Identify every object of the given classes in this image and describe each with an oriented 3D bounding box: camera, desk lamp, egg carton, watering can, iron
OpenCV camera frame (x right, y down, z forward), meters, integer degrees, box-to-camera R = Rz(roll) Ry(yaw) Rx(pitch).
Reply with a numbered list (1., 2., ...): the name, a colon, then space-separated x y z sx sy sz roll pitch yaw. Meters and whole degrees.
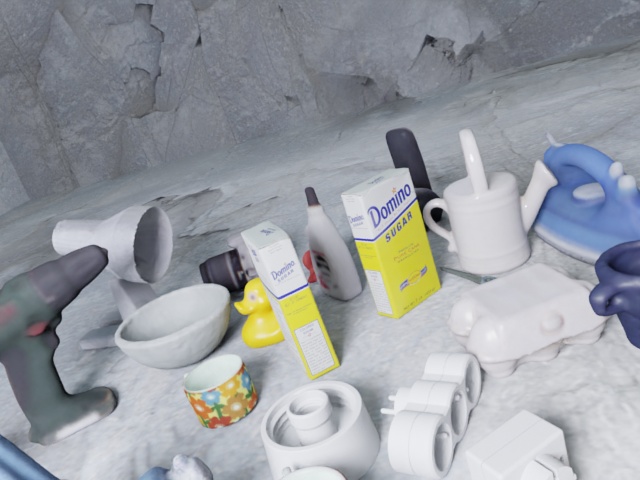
1. camera: -0.137 0.033 0.987 0.137 0.101 0.143 -19 19 -5
2. desk lamp: -0.321 0.056 0.914 0.202 0.214 0.118 -11 20 19
3. egg carton: 0.215 0.081 0.597 0.150 0.069 0.107 -20 19 -7
4. watering can: 0.229 -0.062 0.785 0.173 0.194 0.100 -19 19 -4
5. iron: 0.360 -0.058 0.743 0.118 0.142 0.258 -18 19 -1

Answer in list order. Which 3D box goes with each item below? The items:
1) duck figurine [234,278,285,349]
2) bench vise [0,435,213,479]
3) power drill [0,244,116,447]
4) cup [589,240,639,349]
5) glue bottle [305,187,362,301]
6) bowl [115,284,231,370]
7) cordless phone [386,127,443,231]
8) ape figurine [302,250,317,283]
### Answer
1. duck figurine: -0.069 0.090 0.795 0.105 0.086 0.077 -24 20 -17
2. bench vise: -0.195 0.194 0.416 0.208 0.220 0.121 -30 23 -31
3. power drill: -0.341 0.138 0.714 0.230 0.209 0.075 -25 21 -20
4. cup: 0.302 0.062 0.534 0.118 0.095 0.091 -24 20 -18
5. glue bottle: 0.008 0.003 0.834 0.037 0.173 0.077 -29 22 -30
6. bowl: -0.195 0.132 0.807 0.167 0.075 0.167 -16 19 6
7. cordless phone: 0.127 -0.103 1.003 0.147 0.185 0.094 -5 23 31
8. ape figurine: 0.006 0.017 0.920 0.076 0.092 0.077 -25 21 -21
